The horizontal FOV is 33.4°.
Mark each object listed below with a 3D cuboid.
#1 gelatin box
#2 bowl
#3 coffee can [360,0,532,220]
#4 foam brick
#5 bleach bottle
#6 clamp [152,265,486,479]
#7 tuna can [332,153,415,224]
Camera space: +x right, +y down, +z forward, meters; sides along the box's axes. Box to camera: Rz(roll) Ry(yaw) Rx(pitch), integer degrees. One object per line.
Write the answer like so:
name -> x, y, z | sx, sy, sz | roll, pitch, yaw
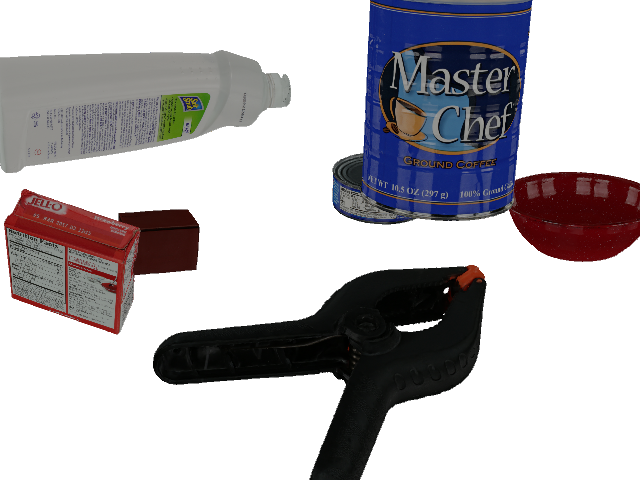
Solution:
gelatin box -> -0.150, 0.014, 0.648 | 0.073, 0.030, 0.089 | 19, -36, 0
bowl -> 0.267, -0.021, 1.103 | 0.162, 0.055, 0.162 | -2, 23, 0
coffee can -> 0.079, -0.095, 0.685 | 0.103, 0.140, 0.103 | 2, 20, -1
foam brick -> -0.171, 0.001, 1.122 | 0.078, 0.051, 0.053 | -4, 23, -18
bleach bottle -> -0.150, -0.117, 0.922 | 0.250, 0.068, 0.103 | -6, -32, -18
clamp -> 0.022, 0.060, 0.496 | 0.171, 0.039, 0.120 | -20, 48, -26
tuna can -> 0.053, -0.046, 0.930 | 0.086, 0.034, 0.086 | 1, 26, -1
